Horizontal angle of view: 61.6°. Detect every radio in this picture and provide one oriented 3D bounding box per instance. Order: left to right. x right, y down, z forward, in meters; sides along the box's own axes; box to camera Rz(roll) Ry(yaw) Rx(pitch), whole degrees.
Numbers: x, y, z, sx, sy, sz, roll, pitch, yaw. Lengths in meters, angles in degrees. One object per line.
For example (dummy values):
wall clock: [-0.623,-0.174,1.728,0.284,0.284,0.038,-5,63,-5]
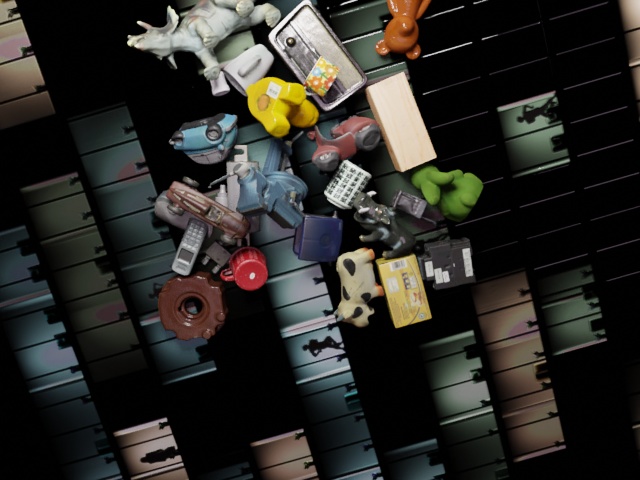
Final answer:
radio: [-0.008,-0.414,1.238,0.131,0.073,0.229,-39,98,5]

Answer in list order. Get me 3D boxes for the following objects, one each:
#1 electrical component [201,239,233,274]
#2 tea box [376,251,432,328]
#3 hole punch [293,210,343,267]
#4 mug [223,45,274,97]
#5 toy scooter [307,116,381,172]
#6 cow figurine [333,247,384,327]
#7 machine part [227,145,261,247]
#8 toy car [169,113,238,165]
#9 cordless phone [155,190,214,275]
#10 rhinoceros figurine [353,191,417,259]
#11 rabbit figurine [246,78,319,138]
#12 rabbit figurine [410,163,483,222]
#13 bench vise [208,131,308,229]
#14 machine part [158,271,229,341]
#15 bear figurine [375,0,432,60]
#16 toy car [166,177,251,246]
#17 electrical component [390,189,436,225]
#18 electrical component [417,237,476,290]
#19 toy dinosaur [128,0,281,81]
electrical component: [-0.248,0.035,1.332,0.063,0.021,0.094,40,95,-8]
tea box: [0.207,0.122,1.337,0.098,0.068,0.169,-14,100,1]
hole punch: [-0.003,-0.004,1.302,0.116,0.092,0.142,6,96,-7]
mug: [-0.158,-0.397,1.226,0.081,0.109,0.107,43,83,-3]
toy scooter: [0.044,-0.239,1.260,0.184,0.135,0.075,-33,139,-12]
cow figurine: [0.087,0.125,1.327,0.127,0.085,0.194,-14,102,-5]
machine part: [-0.182,-0.103,1.284,0.079,0.079,0.243,0,98,-2]
toy car: [-0.260,-0.226,1.251,0.162,0.109,0.102,-13,117,9]
cordless phone: [-0.341,-0.017,1.293,0.147,0.089,0.184,23,102,-6]
rhinoceros figurine: [0.147,-0.034,1.276,0.190,0.112,0.073,42,56,-17]
rabbit figurine: [-0.081,-0.296,1.227,0.163,0.173,0.121,26,106,38]
rabbit figurine: [0.285,-0.119,1.272,0.170,0.159,0.121,29,108,9]
bench vise: [-0.110,-0.143,1.220,0.129,0.240,0.223,-21,138,41]
machine part: [-0.315,0.164,1.335,0.179,0.056,0.179,0,98,-1]
bear figurine: [0.194,-0.515,1.203,0.120,0.132,0.195,11,93,-3]
toy car: [-0.251,-0.066,1.215,0.202,0.053,0.089,31,91,-10]
electrical component: [0.232,-0.080,1.301,0.119,0.075,0.047,22,98,-1]
electrical component: [0.311,0.059,1.335,0.134,0.058,0.114,-9,98,0]
toy dinosaur: [-0.228,-0.497,1.195,0.405,0.131,0.192,-40,64,-10]
